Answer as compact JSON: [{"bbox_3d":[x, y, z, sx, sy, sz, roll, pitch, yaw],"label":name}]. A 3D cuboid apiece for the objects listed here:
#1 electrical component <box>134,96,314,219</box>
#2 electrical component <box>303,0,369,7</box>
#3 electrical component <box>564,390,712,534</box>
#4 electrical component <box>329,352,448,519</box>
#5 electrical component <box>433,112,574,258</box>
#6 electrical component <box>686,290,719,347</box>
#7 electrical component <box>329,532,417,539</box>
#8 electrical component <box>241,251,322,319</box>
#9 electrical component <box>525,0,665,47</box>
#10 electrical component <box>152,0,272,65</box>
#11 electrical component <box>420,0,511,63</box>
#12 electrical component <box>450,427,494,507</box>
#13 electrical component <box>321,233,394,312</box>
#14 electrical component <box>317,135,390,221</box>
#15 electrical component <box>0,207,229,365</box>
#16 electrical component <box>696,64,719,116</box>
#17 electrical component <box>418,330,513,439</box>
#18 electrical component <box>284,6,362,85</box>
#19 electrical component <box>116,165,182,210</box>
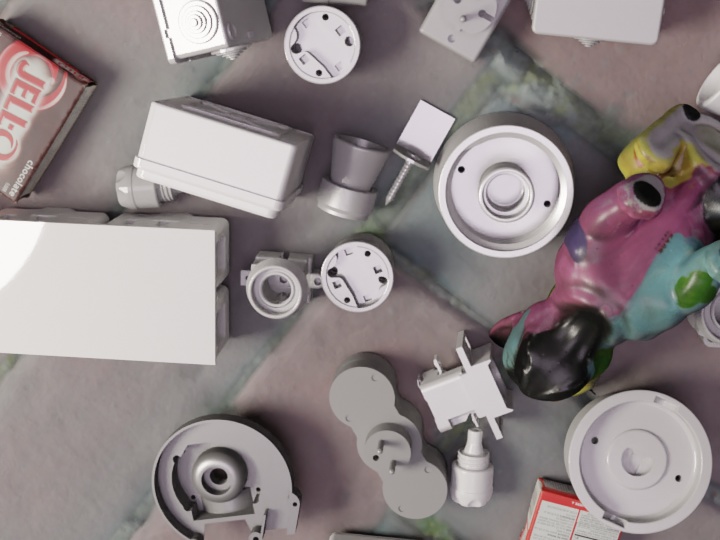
[{"bbox_3d":[-0.096,-0.086,0.789,0.109,0.108,0.056,17,102,1],"label":"electrical component"},{"bbox_3d":[-0.015,-0.218,0.777,0.047,0.055,0.055,8,104,0],"label":"electrical component"},{"bbox_3d":[0.211,0.145,0.837,0.108,0.060,0.108,0,88,1],"label":"electrical component"},{"bbox_3d":[0.023,0.137,0.850,0.052,0.073,0.138,-28,100,11],"label":"electrical component"},{"bbox_3d":[0.108,-0.060,0.800,0.108,0.060,0.108,1,104,5],"label":"electrical component"},{"bbox_3d":[0.276,0.024,0.807,0.058,0.057,0.078,2,104,5],"label":"electrical component"},{"bbox_3d":[0.005,0.256,0.887,0.096,0.061,0.061,5,104,4],"label":"electrical component"},{"bbox_3d":[-0.062,0.010,0.836,0.066,0.055,0.048,4,104,5],"label":"electrical component"},{"bbox_3d":[0.170,-0.209,0.764,0.100,0.048,0.099,6,104,4],"label":"electrical component"},{"bbox_3d":[-0.107,-0.199,0.768,0.048,0.100,0.099,-8,103,20],"label":"electrical component"},{"bbox_3d":[0.078,-0.187,0.763,0.047,0.076,0.065,29,105,-2],"label":"electrical component"},{"bbox_3d":[0.091,0.158,0.869,0.035,0.035,0.061,4,102,4],"label":"electrical component"},{"bbox_3d":[0.000,0.000,0.832,0.055,0.047,0.055,1,104,5],"label":"electrical component"},{"bbox_3d":[-0.006,-0.070,0.816,0.045,0.045,0.055,17,105,1],"label":"electrical component"},{"bbox_3d":[-0.199,0.010,0.846,0.186,0.060,0.105,3,104,5],"label":"electrical component"},{"bbox_3d":[0.284,-0.120,0.780,0.065,0.044,0.044,32,105,-8],"label":"electrical component"},{"bbox_3d":[0.083,0.095,0.851,0.064,0.042,0.081,-23,100,14],"label":"electrical component"},{"bbox_3d":[-0.025,-0.166,0.793,0.055,0.047,0.055,1,104,5],"label":"electrical component"},{"bbox_3d":[-0.157,-0.066,0.837,0.061,0.035,0.035,-3,103,4],"label":"electrical component"}]
